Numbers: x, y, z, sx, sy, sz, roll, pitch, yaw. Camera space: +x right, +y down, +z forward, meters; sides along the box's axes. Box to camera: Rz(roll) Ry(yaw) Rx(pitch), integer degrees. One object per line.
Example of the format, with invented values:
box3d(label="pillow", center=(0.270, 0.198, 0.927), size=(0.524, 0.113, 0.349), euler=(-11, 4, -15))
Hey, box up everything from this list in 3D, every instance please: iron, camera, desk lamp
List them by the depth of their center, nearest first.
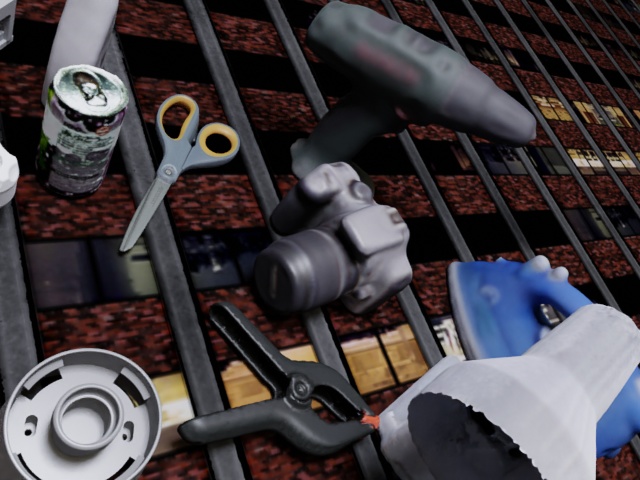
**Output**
box3d(label="desk lamp", center=(0.135, 0.135, 0.443), size=(0.204, 0.213, 0.118), euler=(-28, 77, -43))
box3d(label="camera", center=(0.005, 0.002, 0.529), size=(0.137, 0.100, 0.143), euler=(-19, 70, -41))
box3d(label="iron", center=(0.237, 0.104, 0.585), size=(0.119, 0.141, 0.258), euler=(-11, 66, -39))

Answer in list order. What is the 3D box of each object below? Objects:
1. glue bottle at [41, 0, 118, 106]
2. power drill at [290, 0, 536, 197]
box3d(label="glue bottle", center=(-0.192, -0.183, 0.478), size=(0.037, 0.173, 0.078), euler=(22, 49, -20))
box3d(label="power drill", center=(0.067, -0.119, 0.583), size=(0.230, 0.208, 0.076), euler=(37, 45, -6))
